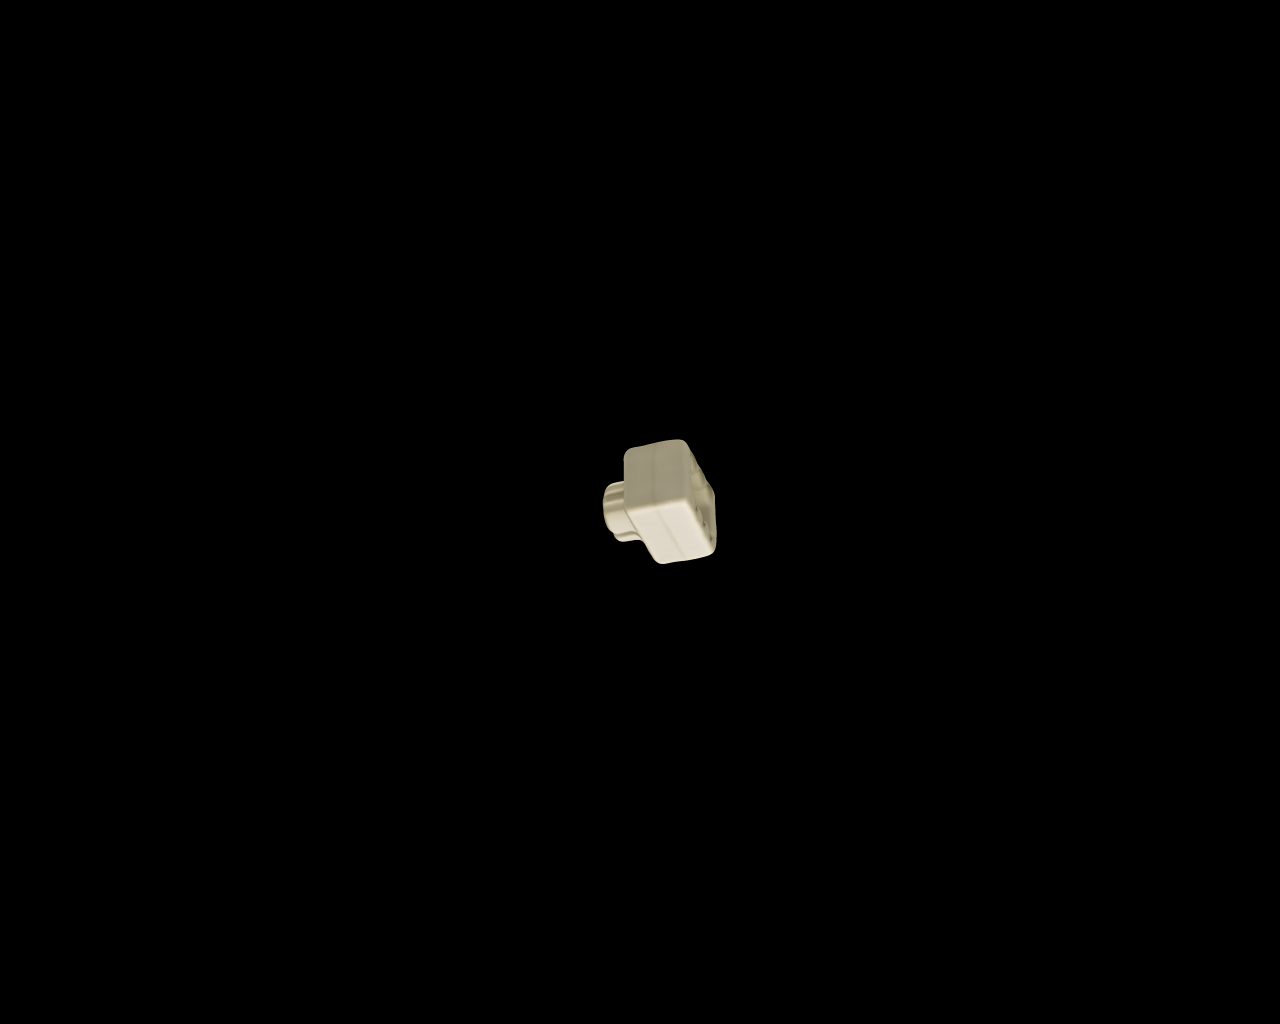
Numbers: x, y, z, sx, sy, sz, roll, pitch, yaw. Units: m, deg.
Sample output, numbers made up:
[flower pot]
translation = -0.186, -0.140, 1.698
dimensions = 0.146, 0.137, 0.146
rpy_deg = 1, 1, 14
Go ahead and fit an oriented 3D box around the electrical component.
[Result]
[electrical component]
translation = 0.001, -0.003, 0.650
dimensions = 0.077, 0.047, 0.065
rpy_deg = -10, -34, 15
